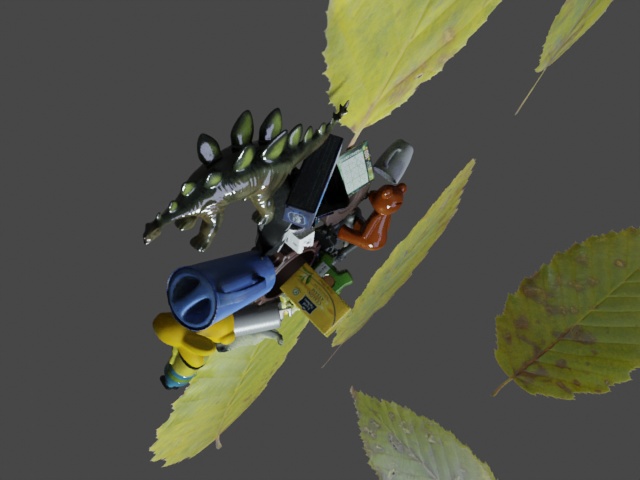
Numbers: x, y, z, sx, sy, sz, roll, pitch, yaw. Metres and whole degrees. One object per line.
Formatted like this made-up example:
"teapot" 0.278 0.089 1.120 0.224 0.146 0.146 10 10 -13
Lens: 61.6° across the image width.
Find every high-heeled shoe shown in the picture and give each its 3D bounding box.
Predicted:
"high-heeled shoe" -0.093 -0.066 1.167 0.145 0.086 0.248 -75 -177 -64

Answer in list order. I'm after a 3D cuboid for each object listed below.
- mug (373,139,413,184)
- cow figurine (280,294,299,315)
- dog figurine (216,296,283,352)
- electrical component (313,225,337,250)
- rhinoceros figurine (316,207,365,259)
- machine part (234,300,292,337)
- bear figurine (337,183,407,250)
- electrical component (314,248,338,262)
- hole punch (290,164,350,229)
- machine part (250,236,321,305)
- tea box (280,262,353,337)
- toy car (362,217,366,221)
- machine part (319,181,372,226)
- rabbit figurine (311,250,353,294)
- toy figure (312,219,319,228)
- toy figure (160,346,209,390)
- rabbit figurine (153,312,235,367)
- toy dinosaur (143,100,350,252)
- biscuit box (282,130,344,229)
"mug" 0.202 -0.222 1.456 0.107 0.081 0.109 -55 155 -3
"cow figurine" -0.068 0.176 1.634 0.098 0.068 0.167 -28 176 -30
"dog figurine" -0.204 0.221 1.491 0.191 0.172 0.121 0 167 -12
"electrical component" -0.002 -0.004 1.461 0.102 0.078 0.045 -16 -152 35
"rhinoceros figurine" 0.050 -0.021 1.550 0.190 0.073 0.112 -45 164 -1
"machine part" -0.191 0.207 1.397 0.243 0.079 0.079 -9 151 -13
"bear figurine" 0.143 -0.074 1.432 0.120 0.132 0.195 -24 134 -49
"electrical component" -0.018 0.077 1.644 0.134 0.058 0.114 -28 153 -44
"hole punch" -0.014 -0.100 1.159 0.116 0.142 0.092 -17 180 -22
"machine part" -0.102 0.062 1.374 0.201 0.087 0.201 -23 152 -47
"tea box" -0.009 0.151 1.362 0.098 0.170 0.068 -45 164 -7
"toy car" 0.137 -0.027 1.629 0.089 0.053 0.202 -51 -162 -12
"machine part" 0.062 -0.115 1.400 0.179 0.056 0.179 -39 160 -17
"rabbit figurine" 0.007 0.121 1.510 0.159 0.121 0.170 -55 -177 -3
"toy figure" -0.023 -0.077 1.294 0.064 0.058 0.154 -36 166 -10
"toy figure" -0.347 0.320 1.389 0.180 0.089 0.082 -56 167 24
"rabbit figurine" -0.287 0.200 1.204 0.173 0.162 0.122 0 147 -42
"toy dinosaur" -0.112 -0.121 0.928 0.471 0.105 0.198 -37 157 -39
"biscuit box" -0.013 -0.122 1.064 0.059 0.063 0.203 105 5 -60
